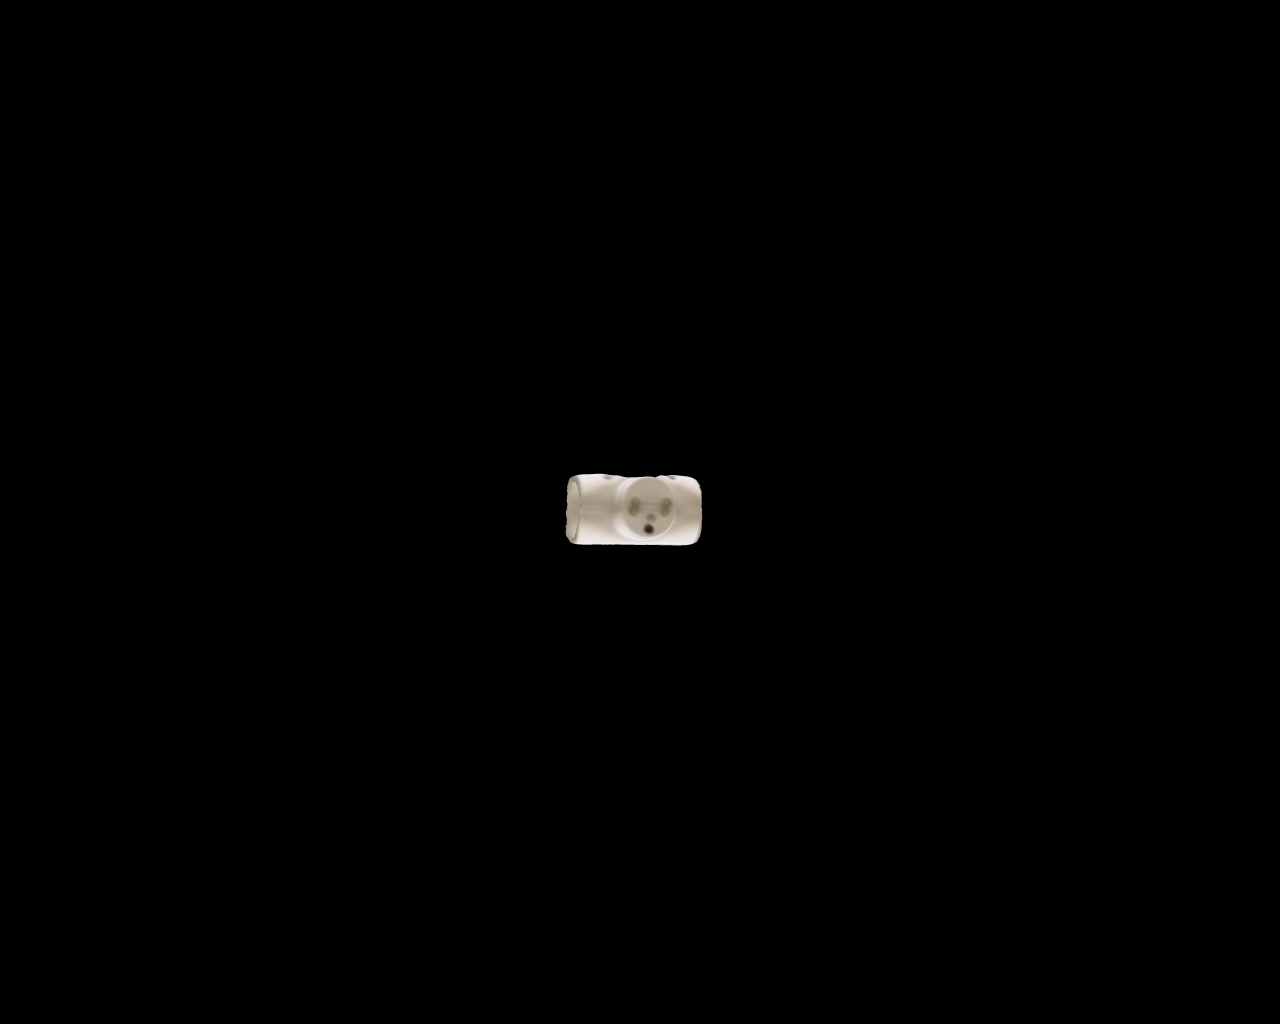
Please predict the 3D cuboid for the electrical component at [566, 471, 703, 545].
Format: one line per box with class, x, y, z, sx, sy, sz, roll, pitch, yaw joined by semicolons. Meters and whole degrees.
electrical component;0.001;-0.003;0.650;0.077;0.044;0.079;1;-3;-15
